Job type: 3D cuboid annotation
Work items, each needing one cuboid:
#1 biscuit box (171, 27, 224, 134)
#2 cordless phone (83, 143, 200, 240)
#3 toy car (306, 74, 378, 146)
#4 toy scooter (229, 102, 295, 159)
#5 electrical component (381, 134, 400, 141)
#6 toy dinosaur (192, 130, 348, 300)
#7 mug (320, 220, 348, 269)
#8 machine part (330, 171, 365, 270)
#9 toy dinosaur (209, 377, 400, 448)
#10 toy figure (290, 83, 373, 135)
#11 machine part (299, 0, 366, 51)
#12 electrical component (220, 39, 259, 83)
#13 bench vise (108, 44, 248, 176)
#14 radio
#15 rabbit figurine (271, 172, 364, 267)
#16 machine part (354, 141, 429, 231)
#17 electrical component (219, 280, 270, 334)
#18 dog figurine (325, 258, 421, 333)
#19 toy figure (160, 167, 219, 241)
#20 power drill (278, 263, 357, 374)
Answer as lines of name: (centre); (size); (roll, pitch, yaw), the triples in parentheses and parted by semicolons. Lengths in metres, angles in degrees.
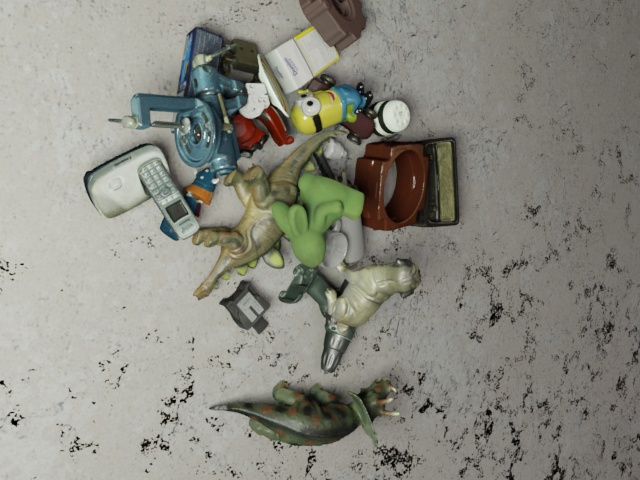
biscuit box: (-0.235, -0.298, 1.032); (0.063, 0.059, 0.202); (10, 86, -33)
cordless phone: (-0.311, -0.063, 0.950); (0.146, 0.089, 0.184); (-37, 100, -28)
toy car: (0.046, -0.297, 1.231); (0.202, 0.053, 0.089); (28, 96, -30)
toy scooter: (-0.127, -0.224, 1.090); (0.135, 0.075, 0.184); (48, 60, -7)
electrical component: (0.169, -0.224, 1.336); (0.094, 0.021, 0.063); (-32, 109, -28)
toy dinosaur: (-0.105, -0.068, 1.101); (0.198, 0.105, 0.471); (38, 83, -37)
mug: (-0.002, -0.004, 1.165); (0.080, 0.107, 0.109); (5, 102, -49)
machine part: (0.055, -0.036, 1.208); (0.079, 0.079, 0.242); (-25, 122, -31)
toy dinosaur: (-0.011, 0.376, 1.130); (0.405, 0.192, 0.131); (3, 88, -36)
toy figure: (0.024, -0.281, 1.150); (0.180, 0.082, 0.089); (-19, 122, -24)
machine part: (0.032, -0.509, 1.179); (0.179, 0.056, 0.179); (24, 57, -42)
electrical component: (-0.160, -0.363, 1.095); (0.102, 0.045, 0.078); (-5, 66, -37)
bench vise: (-0.227, -0.221, 0.923); (0.240, 0.129, 0.223); (-10, 99, -46)
radio: (0.287, -0.147, 1.389); (0.131, 0.073, 0.229); (-8, 95, -34)
rabbit figurine: (-0.009, -0.035, 1.046); (0.159, 0.121, 0.170); (25, 78, -37)
machine part: (0.167, -0.130, 1.267); (0.201, 0.087, 0.200); (-14, 113, -45)
electrical component: (-0.145, 0.150, 1.117); (0.075, 0.048, 0.119); (-43, 113, -25)
dog figurine: (0.116, 0.120, 1.127); (0.121, 0.191, 0.172); (6, 87, -40)
toy figure: (-0.247, -0.072, 1.031); (0.064, 0.058, 0.154); (35, 74, -7)
power drill: (0.008, 0.159, 1.204); (0.207, 0.086, 0.232); (38, 69, -25)
